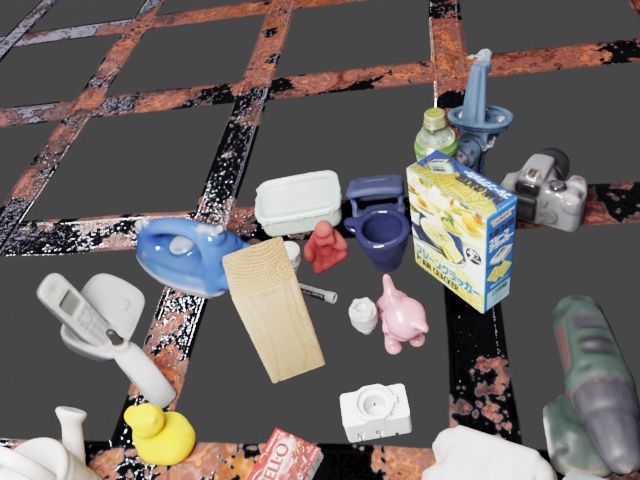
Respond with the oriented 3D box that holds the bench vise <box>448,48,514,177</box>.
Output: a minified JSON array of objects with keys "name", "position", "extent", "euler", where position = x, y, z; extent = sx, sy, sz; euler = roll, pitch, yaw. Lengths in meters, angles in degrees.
[{"name":"bench vise","position":[0.296,-0.221,1.054],"extent":[0.121,0.220,0.207],"euler":[0,47,15]}]

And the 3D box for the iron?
[{"name":"iron","position":[-0.251,0.009,1.026],"extent":[0.257,0.142,0.119],"euler":[9,50,22]}]

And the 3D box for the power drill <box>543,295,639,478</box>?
[{"name":"power drill","position":[0.311,0.190,0.662],"extent":[0.075,0.209,0.229],"euler":[-3,46,11]}]

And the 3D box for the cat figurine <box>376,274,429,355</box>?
[{"name":"cat figurine","position":[0.119,0.107,0.854],"extent":[0.067,0.118,0.127],"euler":[-16,45,-1]}]

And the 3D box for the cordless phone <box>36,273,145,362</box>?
[{"name":"cordless phone","position":[-0.376,0.098,0.939],"extent":[0.094,0.185,0.147],"euler":[-1,47,13]}]

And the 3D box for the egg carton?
[{"name":"egg carton","position":[0.203,0.291,0.690],"extent":[0.150,0.069,0.107],"euler":[12,51,24]}]

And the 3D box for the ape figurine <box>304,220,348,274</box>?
[{"name":"ape figurine","position":[0.009,0.004,1.000],"extent":[0.077,0.092,0.076],"euler":[4,48,18]}]

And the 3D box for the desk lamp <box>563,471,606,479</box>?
[{"name":"desk lamp","position":[0.310,0.323,0.530],"extent":[0.202,0.214,0.118],"euler":[15,52,26]}]

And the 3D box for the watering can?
[{"name":"watering can","position":[-0.363,0.300,0.735],"extent":[0.101,0.194,0.173],"euler":[-8,45,7]}]

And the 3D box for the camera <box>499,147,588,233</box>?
[{"name":"camera","position":[0.401,-0.104,0.999],"extent":[0.142,0.101,0.137],"euler":[21,55,30]}]

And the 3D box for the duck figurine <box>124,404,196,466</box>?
[{"name":"duck figurine","position":[-0.231,0.267,0.810],"extent":[0.104,0.086,0.078],"euler":[14,52,26]}]

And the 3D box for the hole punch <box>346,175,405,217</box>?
[{"name":"hole punch","position":[0.103,-0.089,1.067],"extent":[0.108,0.091,0.101],"euler":[-5,46,9]}]

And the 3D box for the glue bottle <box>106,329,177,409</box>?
[{"name":"glue bottle","position":[-0.272,0.182,0.841],"extent":[0.077,0.173,0.037],"euler":[24,57,32]}]

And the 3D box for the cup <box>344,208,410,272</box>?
[{"name":"cup","position":[0.098,0.006,0.974],"extent":[0.117,0.095,0.092],"euler":[15,52,26]}]
